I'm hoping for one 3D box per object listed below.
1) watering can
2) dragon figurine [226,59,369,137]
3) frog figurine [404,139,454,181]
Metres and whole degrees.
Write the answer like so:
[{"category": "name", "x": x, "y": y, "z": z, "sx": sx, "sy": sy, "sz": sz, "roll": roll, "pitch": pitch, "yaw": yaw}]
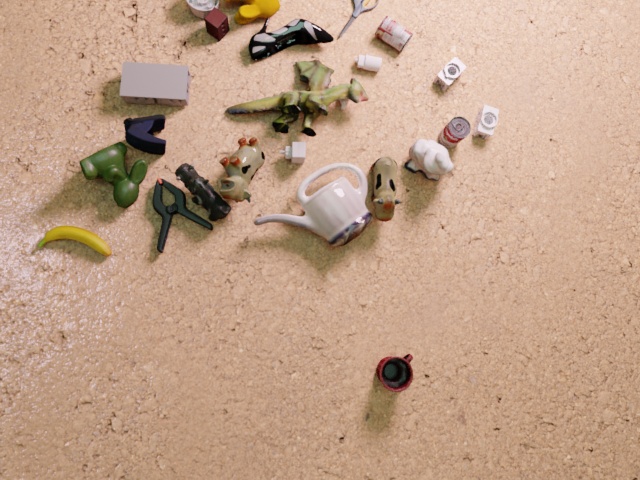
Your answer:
[{"category": "watering can", "x": 0.004, "y": -0.074, "z": 1.475, "sx": 0.350, "sy": 0.103, "sz": 0.225, "roll": -35, "pitch": 86, "yaw": -11}, {"category": "dragon figurine", "x": -0.059, "y": -0.448, "z": 1.557, "sx": 0.411, "sy": 0.119, "sz": 0.248, "roll": 12, "pitch": 61, "yaw": 10}, {"category": "frog figurine", "x": 0.332, "y": -0.245, "z": 1.512, "sx": 0.137, "sy": 0.158, "sz": 0.124, "roll": 43, "pitch": 78, "yaw": 3}]
